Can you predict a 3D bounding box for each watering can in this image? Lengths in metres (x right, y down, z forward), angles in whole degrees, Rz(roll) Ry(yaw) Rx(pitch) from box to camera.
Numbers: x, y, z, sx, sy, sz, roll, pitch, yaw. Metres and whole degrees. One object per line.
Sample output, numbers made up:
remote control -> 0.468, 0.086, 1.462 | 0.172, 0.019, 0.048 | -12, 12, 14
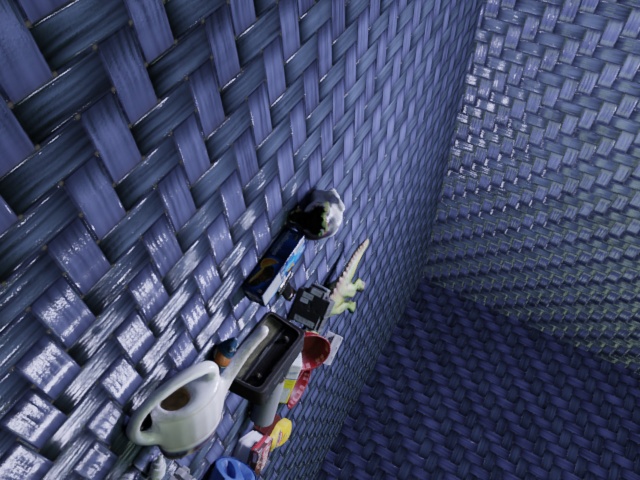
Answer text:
watering can -> -0.248, 0.336, 1.116 | 0.352, 0.105, 0.219 | -29, 140, -35

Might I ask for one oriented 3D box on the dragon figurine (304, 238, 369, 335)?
dragon figurine -> 0.041, 0.182, 1.774 | 0.243, 0.123, 0.406 | -3, 114, -60

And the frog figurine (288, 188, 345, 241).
frog figurine -> 0.004, -0.069, 1.363 | 0.136, 0.122, 0.161 | -38, -178, 23
